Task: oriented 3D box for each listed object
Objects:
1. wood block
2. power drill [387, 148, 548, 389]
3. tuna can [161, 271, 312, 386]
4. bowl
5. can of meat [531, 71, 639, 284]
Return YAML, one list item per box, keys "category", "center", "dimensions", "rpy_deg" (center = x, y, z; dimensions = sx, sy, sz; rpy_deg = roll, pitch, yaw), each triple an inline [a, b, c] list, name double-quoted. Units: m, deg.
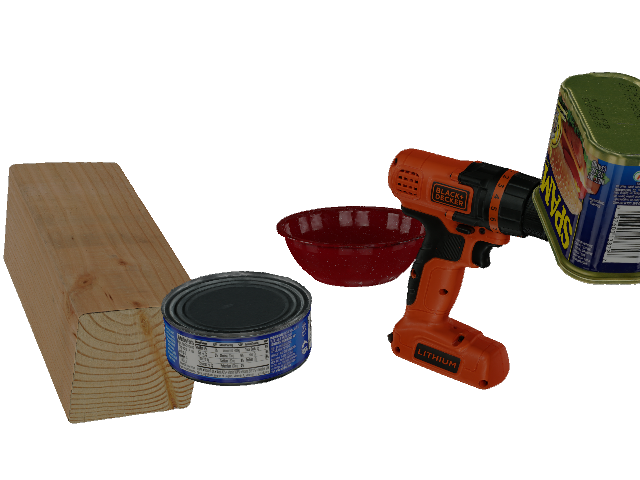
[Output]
- category: "wood block"
  center: [-0.165, 0.029, 0.785]
  dimensions: [0.090, 0.091, 0.206]
  rpy_deg: [-3, 32, -29]
- category: "power drill"
  center: [0.135, 0.026, 0.899]
  dimensions: [0.185, 0.188, 0.057]
  rpy_deg: [20, 25, 31]
- category: "tuna can"
  center: [-0.047, 0.049, 0.611]
  dimensions: [0.086, 0.034, 0.086]
  rpy_deg: [-1, 21, 0]
- category: "bowl"
  center: [0.036, 0.009, 1.098]
  dimensions: [0.162, 0.055, 0.162]
  rpy_deg: [-1, 15, 0]
- category: "can of meat"
  center: [0.164, -0.038, 0.616]
  dimensions: [0.057, 0.084, 0.102]
  rpy_deg: [1, 36, -4]
